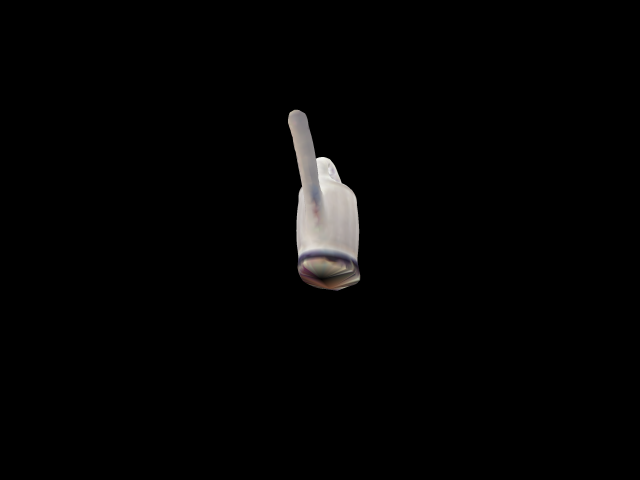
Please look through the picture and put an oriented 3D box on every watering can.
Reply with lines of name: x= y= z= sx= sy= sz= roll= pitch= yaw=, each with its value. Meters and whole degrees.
watering can: x=0.003 y=-0.043 z=0.850 sx=0.104 sy=0.228 sz=0.342 roll=-6 pitch=-22 yaw=14
